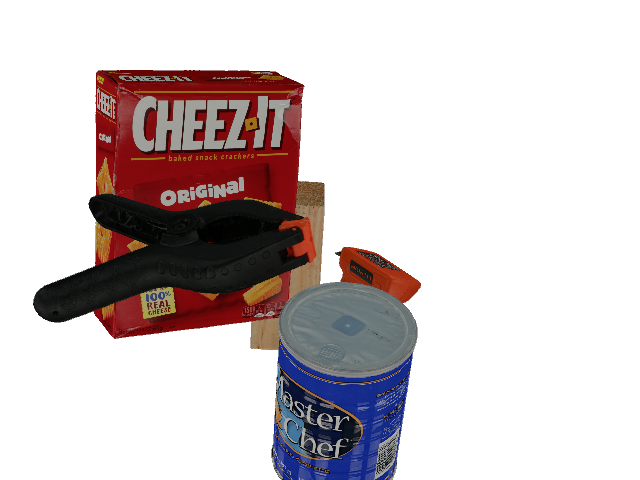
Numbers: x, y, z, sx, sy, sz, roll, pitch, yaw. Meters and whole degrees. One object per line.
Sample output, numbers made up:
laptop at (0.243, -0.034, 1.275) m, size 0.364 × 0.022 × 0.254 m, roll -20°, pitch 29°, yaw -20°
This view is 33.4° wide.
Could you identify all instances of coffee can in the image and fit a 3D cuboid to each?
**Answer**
coffee can at (0.016, 0.118, 0.821) m, size 0.103 × 0.140 × 0.103 m, roll 3°, pitch 35°, yaw -2°

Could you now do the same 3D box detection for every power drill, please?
power drill at (0.044, 0.115, 1.215) m, size 0.057 × 0.188 × 0.185 m, roll 13°, pitch 16°, yaw -42°

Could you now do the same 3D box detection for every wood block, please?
wood block at (-0.044, 0.032, 1.401) m, size 0.090 × 0.206 × 0.091 m, roll 3°, pitch 23°, yaw -2°

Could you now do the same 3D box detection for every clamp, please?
clamp at (-0.092, 0.011, 0.662) m, size 0.172 × 0.039 × 0.120 m, roll 0°, pitch 42°, yaw 21°

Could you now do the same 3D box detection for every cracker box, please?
cracker box at (-0.104, -0.033, 0.904) m, size 0.163 × 0.214 × 0.072 m, roll -4°, pitch 20°, yaw -27°
